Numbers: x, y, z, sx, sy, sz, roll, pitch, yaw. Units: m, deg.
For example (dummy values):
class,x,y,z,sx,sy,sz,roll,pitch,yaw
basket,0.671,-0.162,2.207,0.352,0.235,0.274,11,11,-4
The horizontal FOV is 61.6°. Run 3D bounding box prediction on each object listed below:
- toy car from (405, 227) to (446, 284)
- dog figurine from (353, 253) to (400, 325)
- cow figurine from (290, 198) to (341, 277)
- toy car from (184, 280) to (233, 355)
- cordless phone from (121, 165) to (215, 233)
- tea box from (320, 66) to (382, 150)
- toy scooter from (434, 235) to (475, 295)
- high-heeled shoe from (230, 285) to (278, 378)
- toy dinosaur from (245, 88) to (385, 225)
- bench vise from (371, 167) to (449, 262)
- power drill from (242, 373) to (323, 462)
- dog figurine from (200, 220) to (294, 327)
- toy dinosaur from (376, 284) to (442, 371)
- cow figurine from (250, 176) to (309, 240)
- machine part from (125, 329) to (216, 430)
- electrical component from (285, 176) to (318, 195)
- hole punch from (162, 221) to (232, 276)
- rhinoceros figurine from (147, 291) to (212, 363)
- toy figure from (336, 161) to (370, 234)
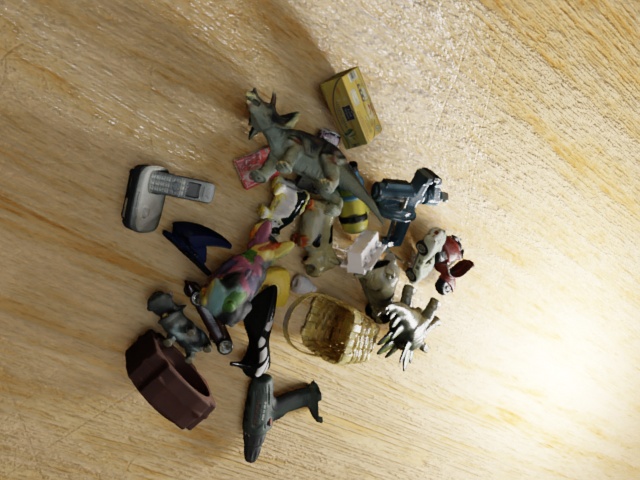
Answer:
class,x,y,z,sx,sy,sz,roll,pitch,yaw
toy car,0.282,0.045,1.433,0.073,0.056,0.201,-38,153,-34
dog figurine,0.167,0.140,1.391,0.121,0.172,0.190,-24,103,-6
cow figurine,-0.003,-0.004,1.331,0.127,0.086,0.194,8,93,-24
toy car,-0.256,0.177,1.250,0.053,0.089,0.202,-28,109,-15
cordless phone,-0.328,-0.081,1.169,0.184,0.089,0.146,10,96,-30
tea box,0.077,-0.315,1.286,0.098,0.068,0.169,-45,120,-47
toy scooter,0.376,0.057,1.515,0.135,0.075,0.183,-23,112,-18
high-heeled shoe,-0.128,0.226,1.303,0.145,0.086,0.248,19,103,-53
toy dinosaur,-0.017,-0.183,1.216,0.404,0.131,0.192,28,57,-19
bench vise,0.220,-0.072,1.401,0.223,0.129,0.240,-5,124,-33
power drill,-0.099,0.450,1.389,0.207,0.086,0.231,-3,100,-16
dog figurine,-0.154,0.066,1.173,0.108,0.191,0.219,41,93,-11
toy dinosaur,0.227,0.224,1.384,0.198,0.105,0.470,-59,147,-17
cow figurine,-0.098,-0.058,1.275,0.098,0.068,0.167,24,106,-23
machine part,-0.331,0.306,1.180,0.087,0.201,0.201,-40,114,-9
electrical component,-0.036,-0.140,1.301,0.094,0.021,0.063,16,129,-24
hole punch,-0.271,0.003,1.187,0.092,0.142,0.115,-48,129,-6
rhinoceros figurine,-0.316,0.192,1.215,0.073,0.112,0.190,-29,124,5
toy figure,0.074,-0.101,1.332,0.082,0.089,0.179,2,119,17
